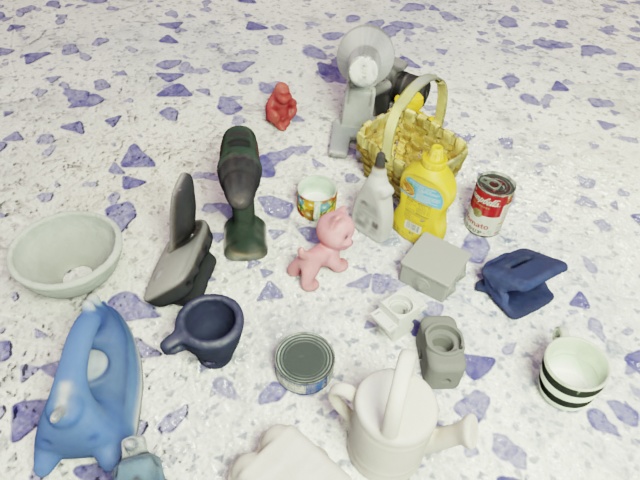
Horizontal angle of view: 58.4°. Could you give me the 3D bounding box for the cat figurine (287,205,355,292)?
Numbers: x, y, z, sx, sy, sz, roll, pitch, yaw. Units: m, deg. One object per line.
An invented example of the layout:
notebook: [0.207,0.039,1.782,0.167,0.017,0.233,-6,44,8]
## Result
cat figurine: [0.008,0.003,0.923,0.128,0.118,0.067,-33,56,-31]

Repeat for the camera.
camera: [0.172,-0.348,1.289,0.136,0.101,0.143,22,48,17]

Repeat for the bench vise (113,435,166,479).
bench vise: [-0.187,0.285,0.562,0.122,0.220,0.206,-27,53,-27]

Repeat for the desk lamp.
desk lamp: [0.085,-0.303,1.160,0.118,0.214,0.203,6,46,2]

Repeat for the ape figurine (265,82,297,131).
ape figurine: [-0.083,-0.293,1.223,0.078,0.092,0.076,-22,51,-23]

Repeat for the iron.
iron: [-0.296,0.157,0.734,0.118,0.141,0.258,-2,46,-6]

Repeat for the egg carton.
egg carton: [-0.029,0.291,0.673,0.150,0.069,0.107,33,52,26]

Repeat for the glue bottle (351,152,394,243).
glue bottle: [0.095,-0.077,0.969,0.037,0.173,0.078,-34,56,-31]

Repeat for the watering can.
watering can: [0.097,0.204,0.680,0.173,0.194,0.101,1,46,-3]

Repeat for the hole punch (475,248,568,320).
hole punch: [0.318,0.056,0.913,0.109,0.091,0.100,-22,51,-23]

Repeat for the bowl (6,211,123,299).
bowl: [-0.388,0.034,0.894,0.167,0.075,0.167,2,46,-2]

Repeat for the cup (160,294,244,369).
cup: [-0.160,0.142,0.791,0.118,0.095,0.091,-26,53,-26]

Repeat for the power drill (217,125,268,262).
power drill: [-0.124,-0.068,0.919,0.075,0.208,0.229,-4,46,-7]

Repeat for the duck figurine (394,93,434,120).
duck figurine: [0.201,-0.278,1.234,0.104,0.086,0.078,23,48,17]

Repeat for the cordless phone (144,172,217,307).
cordless phone: [-0.217,0.001,0.861,0.094,0.185,0.147,5,46,1]
